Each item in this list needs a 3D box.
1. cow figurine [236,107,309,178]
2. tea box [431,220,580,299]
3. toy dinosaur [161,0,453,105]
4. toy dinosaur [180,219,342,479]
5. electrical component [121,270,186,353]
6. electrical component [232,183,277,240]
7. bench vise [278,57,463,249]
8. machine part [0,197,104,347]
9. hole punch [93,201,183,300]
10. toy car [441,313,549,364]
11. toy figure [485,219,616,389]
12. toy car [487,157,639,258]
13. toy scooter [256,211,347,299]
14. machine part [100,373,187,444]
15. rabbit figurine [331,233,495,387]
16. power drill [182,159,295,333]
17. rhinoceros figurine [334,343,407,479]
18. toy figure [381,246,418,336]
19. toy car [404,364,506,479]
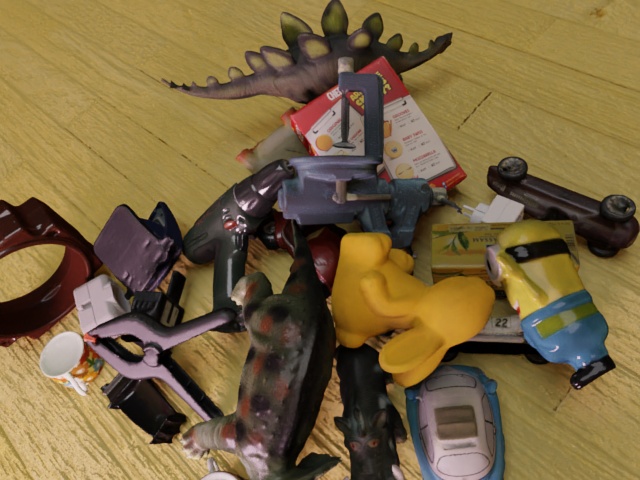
[{"bbox_3d":[-0.022,-0.147,0.864,0.195,0.085,0.127,-38,98,6],"label":"cow figurine"},{"bbox_3d":[0.229,0.028,0.684,0.170,0.098,0.068,-3,58,16],"label":"tea box"},{"bbox_3d":[-0.011,-0.276,0.882,0.472,0.198,0.105,-16,53,4],"label":"toy dinosaur"},{"bbox_3d":[-0.038,0.145,0.590,0.192,0.131,0.404,-7,69,50],"label":"toy dinosaur"},{"bbox_3d":[-0.238,0.102,0.789,0.048,0.074,0.119,-1,64,16],"label":"electrical component"},{"bbox_3d":[-0.121,-0.046,0.863,0.102,0.045,0.078,16,64,24],"label":"electrical component"},{"bbox_3d":[0.057,-0.108,0.684,0.224,0.129,0.240,0,95,4],"label":"bench vise"},{"bbox_3d":[-0.448,0.053,0.804,0.201,0.201,0.087,-43,60,-12],"label":"machine part"},{"bbox_3d":[-0.268,0.011,0.835,0.116,0.092,0.142,48,113,10],"label":"hole punch"},{"bbox_3d":[0.208,0.114,0.651,0.202,0.073,0.056,-1,63,15],"label":"toy car"},{"bbox_3d":[0.247,0.063,0.573,0.089,0.082,0.180,-24,65,-9],"label":"toy figure"},{"bbox_3d":[0.310,-0.043,0.708,0.202,0.089,0.053,28,67,27],"label":"toy car"},{"bbox_3d":[-0.002,-0.002,0.786,0.135,0.075,0.184,-37,52,-8],"label":"toy scooter"},{"bbox_3d":[-0.241,0.221,0.740,0.084,0.039,0.139,-43,56,-18],"label":"machine part"},{"bbox_3d":[0.101,0.074,0.596,0.173,0.121,0.162,6,63,25],"label":"rabbit figurine"},{"bbox_3d":[-0.112,0.017,0.759,0.232,0.086,0.207,-27,65,35],"label":"power drill"},{"bbox_3d":[0.058,0.206,0.618,0.073,0.112,0.190,-11,49,7],"label":"rhinoceros figurine"},{"bbox_3d":[0.097,0.055,0.734,0.064,0.058,0.154,27,62,-13],"label":"toy figure"},{"bbox_3d":[0.148,0.207,0.596,0.109,0.102,0.162,-8,56,13],"label":"toy car"}]
